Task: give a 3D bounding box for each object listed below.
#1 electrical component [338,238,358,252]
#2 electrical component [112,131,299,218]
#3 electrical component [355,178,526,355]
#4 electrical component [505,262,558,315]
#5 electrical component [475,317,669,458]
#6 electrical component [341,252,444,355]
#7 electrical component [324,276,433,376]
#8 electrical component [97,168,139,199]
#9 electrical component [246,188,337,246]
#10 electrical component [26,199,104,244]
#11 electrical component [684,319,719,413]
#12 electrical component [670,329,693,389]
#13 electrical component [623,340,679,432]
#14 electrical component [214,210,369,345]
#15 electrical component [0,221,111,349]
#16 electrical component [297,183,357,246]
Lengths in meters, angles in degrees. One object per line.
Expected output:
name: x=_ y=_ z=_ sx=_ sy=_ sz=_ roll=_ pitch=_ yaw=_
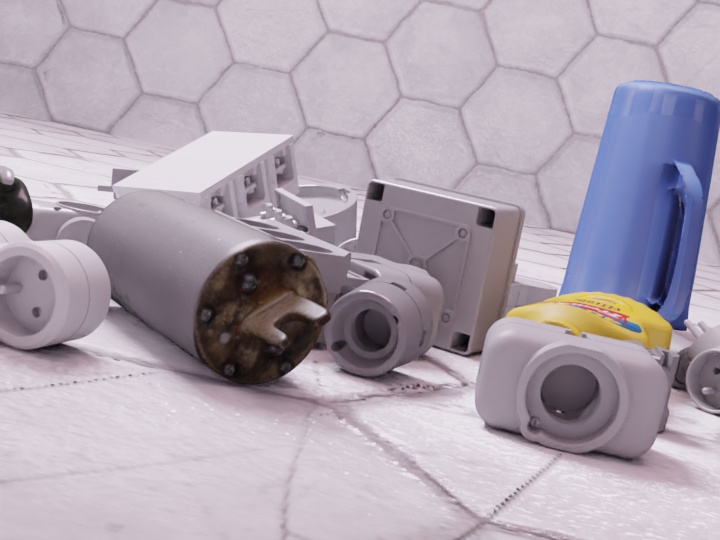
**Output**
electrical component: x=0.000 y=0.000 z=0.883 sx=0.055 sy=0.055 sz=0.047 roll=11 pitch=3 yaw=-5
electrical component: x=-0.128 y=-0.067 z=0.933 sx=0.089 sy=0.061 sz=0.150 roll=6 pitch=27 yaw=26
electrical component: x=0.054 y=-0.004 z=0.783 sx=0.109 sy=0.108 sz=0.056 roll=16 pitch=10 yaw=29
electrical component: x=0.115 y=0.008 z=0.927 sx=0.138 sy=0.073 sz=0.052 roll=7 pitch=9 yaw=-36
electrical component: x=0.111 y=0.062 z=0.571 sx=0.095 sy=0.053 sz=0.059 roll=13 pitch=7 yaw=6
electrical component: x=0.011 y=0.021 z=0.727 sx=0.059 sy=0.053 sz=0.095 roll=8 pitch=8 yaw=-33
electrical component: x=0.010 y=0.034 z=0.632 sx=0.055 sy=0.055 sz=0.047 roll=14 pitch=11 yaw=18
electrical component: x=-0.192 y=-0.057 z=0.959 sx=0.042 sy=0.063 sz=0.081 roll=6 pitch=3 yaw=27
electrical component: x=-0.060 y=-0.017 z=0.838 sx=0.063 sy=0.078 sz=0.121 roll=-11 pitch=13 yaw=-13
electrical component: x=-0.193 y=-0.020 z=0.749 sx=0.077 sy=0.044 sz=0.079 roll=10 pitch=7 yaw=-19
electrical component: x=0.260 y=0.065 z=0.763 sx=0.077 sy=0.043 sz=0.079 roll=6 pitch=42 yaw=-42
electrical component: x=0.235 y=0.064 z=0.820 sx=0.044 sy=0.044 sz=0.065 roll=9 pitch=12 yaw=-20
electrical component: x=0.169 y=0.069 z=0.645 sx=0.040 sy=0.046 sz=0.040 roll=13 pitch=7 yaw=-2
electrical component: x=-0.059 y=0.004 z=0.705 sx=0.079 sy=0.063 sz=0.121 roll=8 pitch=8 yaw=-30
electrical component: x=-0.190 y=0.000 z=0.561 sx=0.138 sy=0.052 sz=0.074 roll=14 pitch=8 yaw=18
electrical component: x=-0.054 y=-0.036 z=1.006 sx=0.108 sy=0.060 sz=0.108 roll=-4 pitch=23 yaw=2
